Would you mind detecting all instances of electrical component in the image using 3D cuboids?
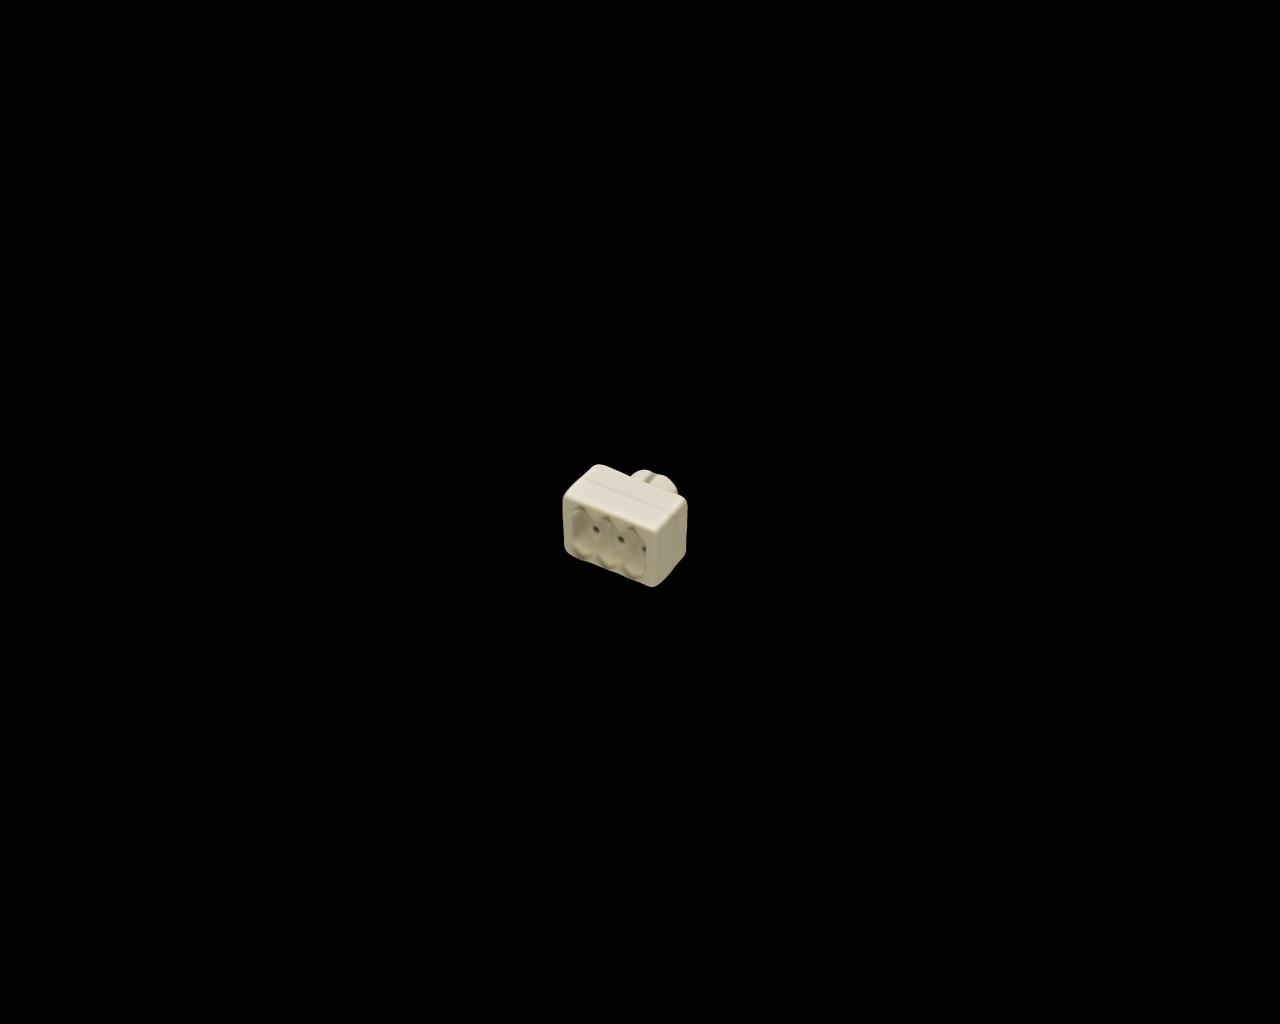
[{"bbox_3d":[0.001,-0.003,0.650,0.066,0.047,0.077,22,45,23],"label":"electrical component"}]
